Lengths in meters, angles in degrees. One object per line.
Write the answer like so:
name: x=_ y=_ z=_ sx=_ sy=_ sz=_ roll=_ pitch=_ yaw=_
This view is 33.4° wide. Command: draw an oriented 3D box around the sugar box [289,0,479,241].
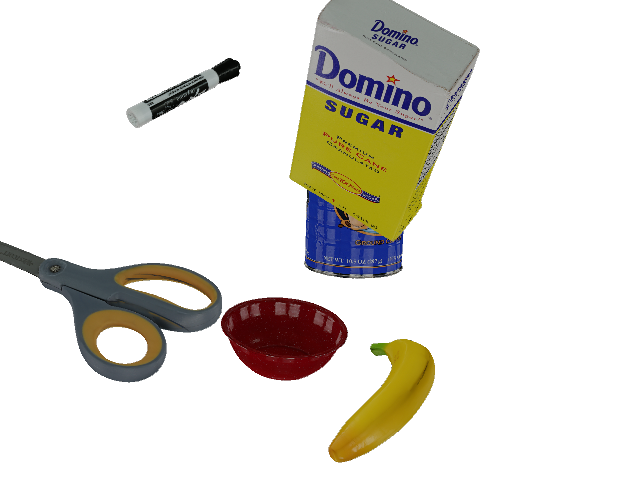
sugar box: x=0.035 y=-0.077 z=0.692 sx=0.093 sy=0.048 sz=0.176 roll=31 pitch=-27 yaw=11

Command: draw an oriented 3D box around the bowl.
bowl: x=-0.048 y=0.132 z=1.363 sx=0.162 sy=0.055 sz=0.162 roll=5 pitch=23 yaw=-2

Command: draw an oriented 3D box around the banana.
banana: x=0.060 y=0.128 z=0.900 sx=0.070 sy=0.037 sz=0.197 roll=-28 pitch=9 yaw=21

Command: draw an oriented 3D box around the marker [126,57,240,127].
marker: x=-0.121 y=-0.135 z=0.966 sx=0.121 sy=0.020 sz=0.020 roll=-33 pitch=18 yaw=-29

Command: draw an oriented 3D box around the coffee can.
coffee can: x=0.036 y=-0.042 z=1.088 sx=0.103 sy=0.140 sz=0.103 roll=2 pitch=13 yaw=-1

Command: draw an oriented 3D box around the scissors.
scissors: x=-0.160 y=0.035 z=0.642 sx=0.202 sy=0.016 sz=0.096 roll=8 pitch=43 yaw=11
